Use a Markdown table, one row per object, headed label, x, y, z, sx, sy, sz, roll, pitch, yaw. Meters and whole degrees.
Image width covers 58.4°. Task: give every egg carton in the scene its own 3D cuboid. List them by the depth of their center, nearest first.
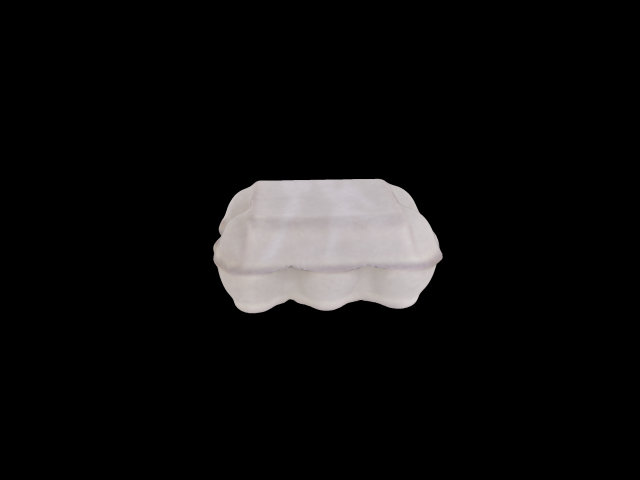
| label | x | y | z | sx | sy | sz | roll | pitch | yaw |
| --- | --- | --- | --- | --- | --- | --- | --- | --- | --- |
| egg carton | 0.004 | 0.001 | 0.400 | 0.150 | 0.069 | 0.107 | -2 | 24 | -5 |
